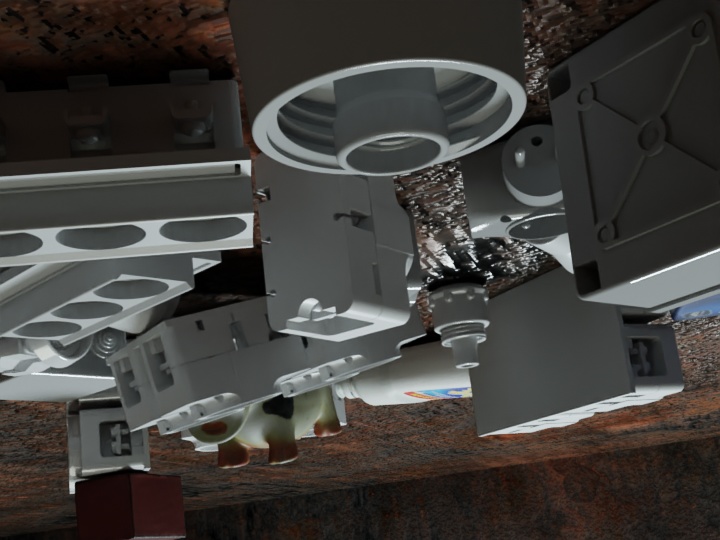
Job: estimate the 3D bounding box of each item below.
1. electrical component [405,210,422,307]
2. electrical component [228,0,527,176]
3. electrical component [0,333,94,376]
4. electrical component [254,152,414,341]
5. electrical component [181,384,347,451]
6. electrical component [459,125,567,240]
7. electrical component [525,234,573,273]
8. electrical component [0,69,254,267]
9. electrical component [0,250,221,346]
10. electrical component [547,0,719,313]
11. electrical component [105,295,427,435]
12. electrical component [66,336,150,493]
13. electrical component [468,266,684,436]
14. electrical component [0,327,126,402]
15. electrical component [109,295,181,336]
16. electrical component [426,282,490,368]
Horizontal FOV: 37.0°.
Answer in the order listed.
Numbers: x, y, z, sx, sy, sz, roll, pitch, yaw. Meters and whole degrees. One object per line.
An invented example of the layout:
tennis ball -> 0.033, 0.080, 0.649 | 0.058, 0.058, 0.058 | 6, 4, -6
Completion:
electrical component -> 0.000, 0.000, 0.652 | 0.056, 0.050, 0.089 | 0, 163, -22
electrical component -> 0.009, -0.069, 0.389 | 0.108, 0.060, 0.108 | -6, 164, -2
electrical component -> -0.207, 0.036, 0.680 | 0.057, 0.058, 0.078 | -11, 164, 23
electrical component -> -0.011, -0.015, 0.521 | 0.050, 0.089, 0.056 | -17, 161, 33
electrical component -> -0.099, 0.144, 1.103 | 0.150, 0.061, 0.089 | -11, 164, 15
electrical component -> 0.089, -0.047, 0.533 | 0.077, 0.044, 0.079 | -9, 165, 7
electrical component -> 0.122, -0.025, 0.637 | 0.044, 0.044, 0.065 | -18, 157, 34
electrical component -> -0.107, -0.041, 0.438 | 0.121, 0.063, 0.078 | -5, 164, -8
electrical component -> -0.139, -0.007, 0.544 | 0.079, 0.063, 0.121 | 8, 158, -43
electrical component -> 0.134, -0.049, 0.428 | 0.056, 0.108, 0.109 | 7, 160, -33
electrical component -> -0.059, 0.055, 0.725 | 0.186, 0.060, 0.105 | -13, 171, -35
electrical component -> -0.220, 0.131, 0.923 | 0.060, 0.105, 0.186 | -2, 164, -16
electrical component -> 0.161, 0.061, 0.837 | 0.060, 0.105, 0.186 | 2, 162, -29
electrical component -> -0.227, 0.063, 0.783 | 0.100, 0.048, 0.100 | -20, 160, 39
electrical component -> -0.142, 0.016, 0.662 | 0.043, 0.043, 0.081 | -12, 163, 18
electrical component -> 0.077, 0.043, 0.816 | 0.048, 0.062, 0.048 | -6, 164, -2
